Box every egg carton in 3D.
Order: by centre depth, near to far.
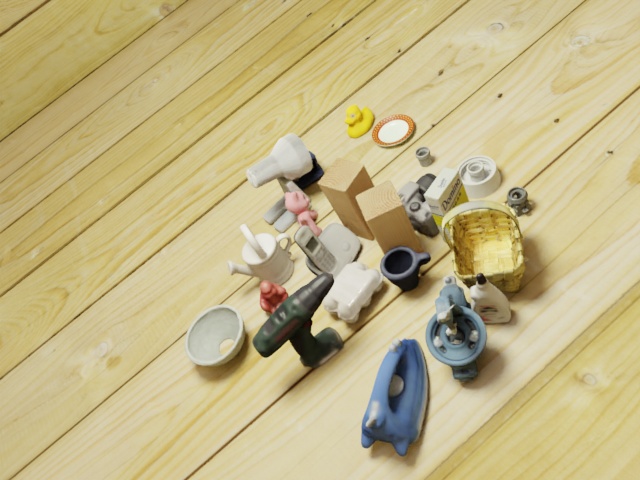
[{"bbox_3d":[0.079,0.124,1.373,0.107,0.070,0.150,25,69,39],"label":"egg carton"}]

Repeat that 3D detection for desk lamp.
[{"bbox_3d":[-0.102,-0.163,1.599,0.203,0.214,0.117,-45,47,-10],"label":"desk lamp"}]

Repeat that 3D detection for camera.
[{"bbox_3d":[0.257,-0.103,1.438,0.137,0.101,0.142,-47,48,-12],"label":"camera"}]

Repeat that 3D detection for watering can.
[{"bbox_3d":[-0.157,0.037,1.482,0.100,0.195,0.173,26,70,40],"label":"watering can"}]

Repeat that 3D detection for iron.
[{"bbox_3d":[0.146,0.289,1.156,0.118,0.142,0.258,1,55,29],"label":"iron"}]

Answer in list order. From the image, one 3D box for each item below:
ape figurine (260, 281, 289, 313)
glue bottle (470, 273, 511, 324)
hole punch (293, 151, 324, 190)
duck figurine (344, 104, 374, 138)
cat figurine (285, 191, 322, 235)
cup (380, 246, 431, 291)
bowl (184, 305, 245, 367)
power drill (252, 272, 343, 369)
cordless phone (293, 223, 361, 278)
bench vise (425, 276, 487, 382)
[{"bbox_3d":[-0.125,0.138,1.455,0.077,0.092,0.076,-24,47,9],"label":"ape figurine"},{"bbox_3d":[0.340,0.116,1.169,0.078,0.174,0.037,-9,51,22],"label":"glue bottle"},{"bbox_3d":[-0.060,-0.219,1.706,0.108,0.091,0.100,-35,46,-2],"label":"hole punch"},{"bbox_3d":[0.112,-0.375,1.743,0.077,0.086,0.105,26,70,40],"label":"duck figurine"},{"bbox_3d":[-0.054,-0.080,1.574,0.067,0.118,0.127,-25,47,9],"label":"cat figurine"},{"bbox_3d":[0.208,0.071,1.330,0.117,0.095,0.091,-19,48,14],"label":"cup"},{"bbox_3d":[-0.252,0.252,1.443,0.167,0.075,0.167,-14,49,18],"label":"bowl"},{"bbox_3d":[-0.030,0.193,1.279,0.230,0.209,0.075,-38,46,-4],"label":"power drill"},{"bbox_3d":[0.013,0.005,1.423,0.093,0.186,0.148,15,63,36],"label":"cordless phone"},{"bbox_3d":[0.254,0.155,1.151,0.121,0.220,0.207,-26,47,7],"label":"bench vise"}]
